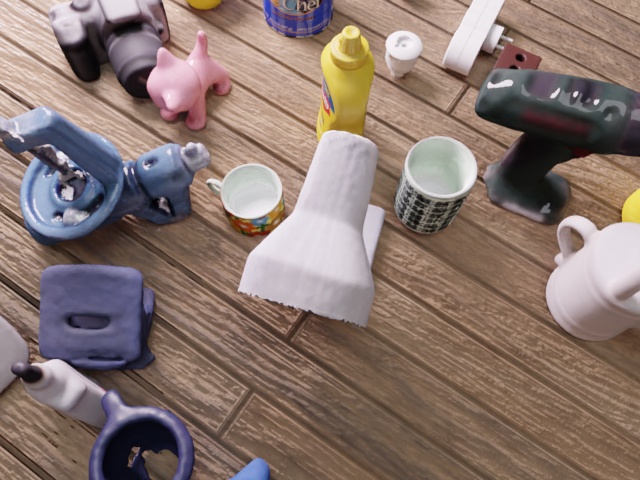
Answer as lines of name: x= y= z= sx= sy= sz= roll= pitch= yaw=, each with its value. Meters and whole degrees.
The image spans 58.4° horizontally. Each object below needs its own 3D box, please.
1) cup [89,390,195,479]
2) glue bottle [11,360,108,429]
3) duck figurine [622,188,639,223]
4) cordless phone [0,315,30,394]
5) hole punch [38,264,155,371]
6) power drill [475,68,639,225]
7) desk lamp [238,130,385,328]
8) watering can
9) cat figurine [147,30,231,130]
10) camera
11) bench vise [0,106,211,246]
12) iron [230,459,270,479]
cup: x=-0.167 y=0.200 z=0.545 sx=0.092 sy=0.095 sz=0.117 roll=-32 pitch=72 yaw=-15
glue bottle: x=-0.238 y=0.135 z=0.526 sx=0.078 sy=0.173 sz=0.037 roll=29 pitch=69 yaw=10
duck figurine: x=0.416 y=-0.037 z=0.683 sx=0.077 sy=0.086 sz=0.105 roll=23 pitch=68 yaw=7
cordless phone: x=-0.372 y=0.110 z=0.522 sx=0.094 sy=0.185 sz=0.148 roll=39 pitch=70 yaw=13
hole punch: x=-0.230 y=0.082 z=0.593 sx=0.108 sy=0.091 sz=0.101 roll=2 pitch=67 yaw=-2
power drill: x=0.274 y=-0.100 z=0.635 sx=0.229 sy=0.208 sz=0.076 roll=22 pitch=68 yaw=7
desk lamp: x=0.005 y=0.002 z=0.574 sx=0.118 sy=0.213 sz=0.203 roll=15 pitch=67 yaw=4
watering can: x=0.326 y=0.037 z=0.587 sx=0.172 sy=0.194 sz=0.101 roll=25 pitch=68 yaw=8
cat figurine: x=-0.166 y=-0.198 z=0.702 sx=0.067 sy=0.118 sz=0.128 roll=22 pitch=68 yaw=6
camera: x=-0.256 y=-0.252 z=0.729 sx=0.143 sy=0.101 sz=0.136 roll=-21 pitch=70 yaw=-11
bench vise: x=-0.230 y=-0.084 z=0.594 sx=0.208 sy=0.220 sz=0.121 roll=-34 pitch=72 yaw=-16
iron: x=-0.108 y=0.313 z=0.474 sx=0.118 sy=0.141 sz=0.259 roll=39 pitch=70 yaw=13
